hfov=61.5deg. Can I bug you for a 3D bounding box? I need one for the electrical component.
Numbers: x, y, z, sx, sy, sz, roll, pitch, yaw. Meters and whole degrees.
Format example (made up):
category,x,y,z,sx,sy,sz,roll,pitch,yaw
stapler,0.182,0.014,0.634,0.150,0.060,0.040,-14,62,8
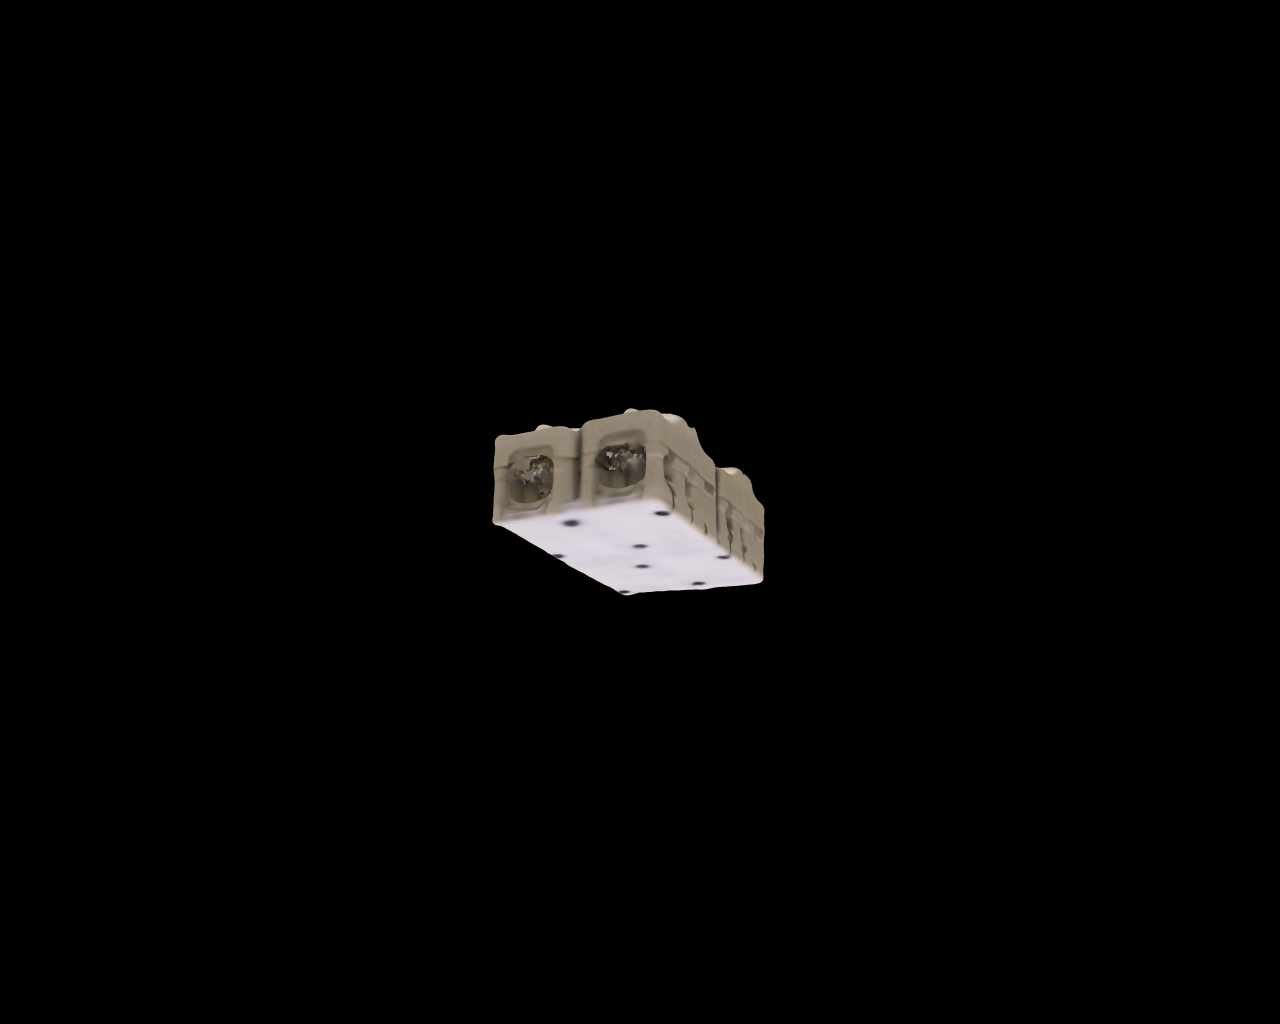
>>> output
category,x,y,z,sx,sy,sz,roll,pitch,yaw
electrical component,0.001,-0.003,0.650,0.105,0.060,0.186,-8,-20,22
